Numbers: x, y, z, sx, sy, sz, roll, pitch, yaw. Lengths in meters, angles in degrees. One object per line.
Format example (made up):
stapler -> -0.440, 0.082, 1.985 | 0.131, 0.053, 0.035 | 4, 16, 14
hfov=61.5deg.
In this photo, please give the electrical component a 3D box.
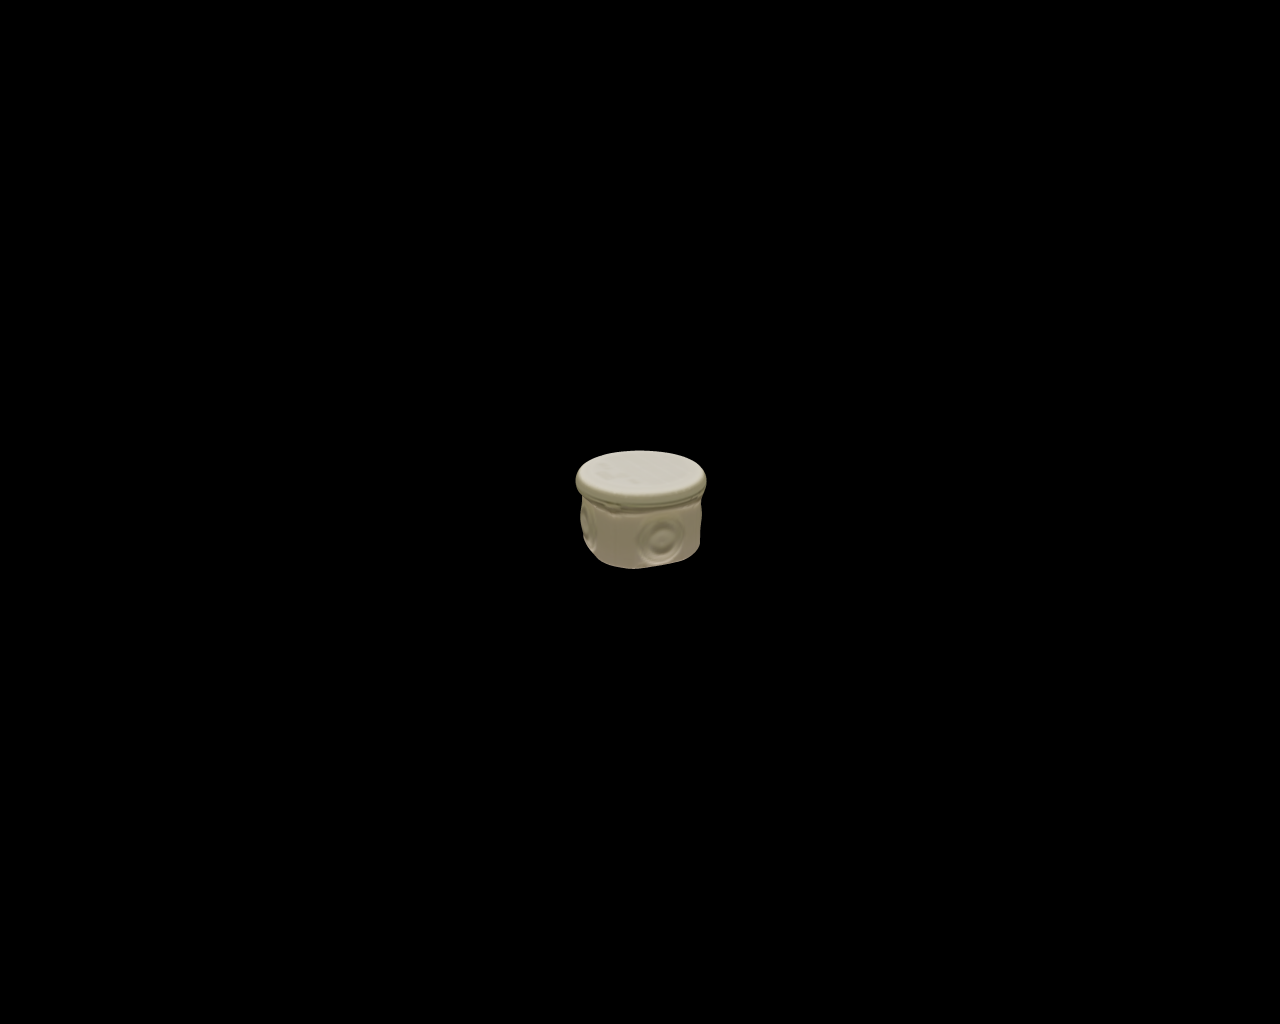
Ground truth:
electrical component -> 0.001, -0.003, 0.650 | 0.080, 0.050, 0.080 | 0, 23, 0
